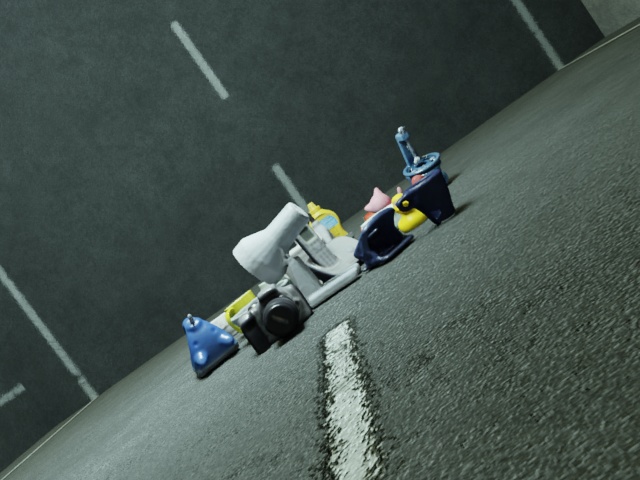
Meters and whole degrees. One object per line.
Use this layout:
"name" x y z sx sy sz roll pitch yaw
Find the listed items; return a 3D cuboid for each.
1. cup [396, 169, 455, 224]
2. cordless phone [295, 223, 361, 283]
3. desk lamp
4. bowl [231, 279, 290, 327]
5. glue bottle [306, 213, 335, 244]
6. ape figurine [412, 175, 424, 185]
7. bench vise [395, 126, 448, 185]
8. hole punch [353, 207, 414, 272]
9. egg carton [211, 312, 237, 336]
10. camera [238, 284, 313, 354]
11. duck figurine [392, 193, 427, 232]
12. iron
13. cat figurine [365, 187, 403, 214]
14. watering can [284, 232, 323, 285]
"cup" 0.218 -0.073 1.152 0.118 0.095 0.091 -36 3 -14
"cordless phone" 0.012 0.005 1.350 0.148 0.185 0.094 -38 5 -42
"desk lamp" -0.053 0.041 1.237 0.203 0.213 0.118 -35 3 9
"bowl" -0.125 0.170 1.363 0.167 0.075 0.167 -35 3 3
"glue bottle" 0.018 0.001 1.452 0.037 0.173 0.078 -34 4 17
"ape figurine" 0.266 -0.125 1.441 0.076 0.092 0.077 -37 4 -21
"bench vise" 0.279 -0.232 1.743 0.122 0.220 0.207 -37 4 -26
"hole punch" 0.118 -0.002 1.183 0.109 0.091 0.101 -38 4 -34
"egg carton" -0.303 0.275 1.756 0.107 0.069 0.150 -36 3 -13
"camera" -0.095 0.148 1.121 0.143 0.101 0.137 -36 3 -2
"duck figurine" 0.205 -0.072 1.361 0.077 0.086 0.104 -35 3 10
"iron" -0.298 0.248 1.420 0.119 0.141 0.258 -37 3 -23
"cat figurine" 0.196 -0.103 1.634 0.127 0.118 0.067 -33 4 39
"watering can" -0.052 0.038 1.464 0.172 0.194 0.101 -34 4 19
